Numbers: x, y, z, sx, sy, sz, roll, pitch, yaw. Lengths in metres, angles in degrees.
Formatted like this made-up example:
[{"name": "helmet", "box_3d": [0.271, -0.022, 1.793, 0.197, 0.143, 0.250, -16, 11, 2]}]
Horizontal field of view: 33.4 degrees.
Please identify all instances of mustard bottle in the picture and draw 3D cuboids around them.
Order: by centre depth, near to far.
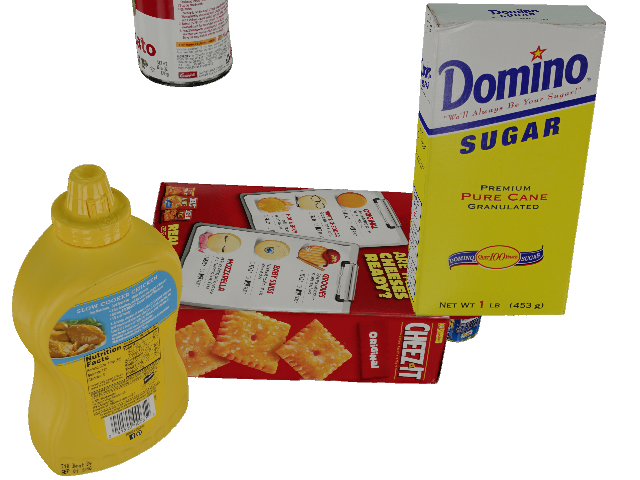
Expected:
[{"name": "mustard bottle", "box_3d": [-0.123, 0.042, 0.597, 0.096, 0.192, 0.058, -23, 45, -30]}]

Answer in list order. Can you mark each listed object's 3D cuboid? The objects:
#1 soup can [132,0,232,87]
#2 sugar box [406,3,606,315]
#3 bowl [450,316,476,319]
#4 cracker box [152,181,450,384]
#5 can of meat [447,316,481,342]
[{"name": "soup can", "box_3d": [-0.093, -0.164, 0.721, 0.068, 0.102, 0.068, 1, 37, -1]}, {"name": "sugar box", "box_3d": [0.101, -0.043, 0.606, 0.093, 0.176, 0.048, -1, 27, -4]}, {"name": "bowl", "box_3d": [0.126, 0.025, 1.000, 0.162, 0.055, 0.162, 1, 35, -1]}, {"name": "cracker box", "box_3d": [-0.022, 0.030, 0.799, 0.213, 0.072, 0.164, 3, 34, -4]}, {"name": "can of meat", "box_3d": [0.147, 0.059, 1.246, 0.057, 0.084, 0.102, -19, 41, -33]}]
